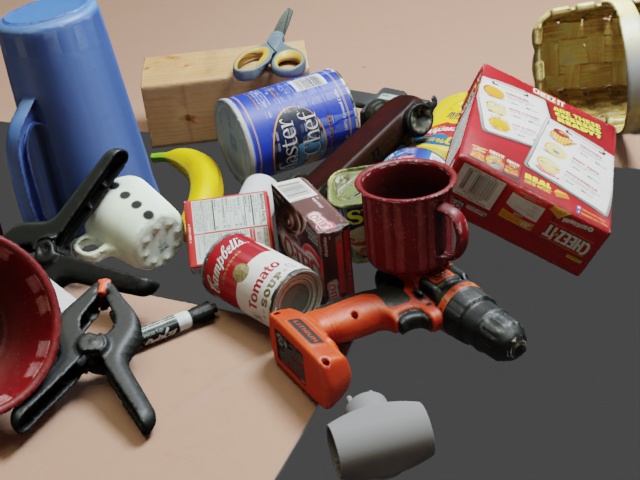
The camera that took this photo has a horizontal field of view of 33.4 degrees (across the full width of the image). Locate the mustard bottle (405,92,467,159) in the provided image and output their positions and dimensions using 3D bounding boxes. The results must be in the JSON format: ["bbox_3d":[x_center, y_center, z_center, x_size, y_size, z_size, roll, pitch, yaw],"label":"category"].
[{"bbox_3d":[0.149,-0.104,1.209,0.096,0.058,0.191,11,37,26],"label":"mustard bottle"}]

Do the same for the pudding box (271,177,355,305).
[{"bbox_3d":[-0.007,0.001,1.047,0.039,0.090,0.114,-16,34,-18],"label":"pudding box"}]

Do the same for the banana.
[{"bbox_3d":[-0.142,-0.058,1.213,0.069,0.037,0.198,-28,34,-1],"label":"banana"}]

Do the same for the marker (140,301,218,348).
[{"bbox_3d":[-0.152,0.085,1.007,0.121,0.020,0.020,-21,36,-21],"label":"marker"}]

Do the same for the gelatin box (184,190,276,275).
[{"bbox_3d":[-0.092,-0.007,1.096,0.089,0.030,0.073,-8,73,-2],"label":"gelatin box"}]

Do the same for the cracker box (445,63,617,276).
[{"bbox_3d":[0.215,-0.077,1.097,0.164,0.072,0.213,26,36,-2],"label":"cracker box"}]

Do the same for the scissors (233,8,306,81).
[{"bbox_3d":[-0.039,-0.244,1.325,0.096,0.016,0.201,12,38,22],"label":"scissors"}]

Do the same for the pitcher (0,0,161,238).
[{"bbox_3d":[-0.267,-0.127,1.145,0.145,0.243,0.149,-15,29,-7],"label":"pitcher"}]

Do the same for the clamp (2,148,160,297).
[{"bbox_3d":[-0.258,0.021,1.060,0.210,0.036,0.164,-29,62,8],"label":"clamp"}]

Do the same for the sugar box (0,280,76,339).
[{"bbox_3d":[-0.312,0.043,0.980,0.048,0.176,0.093,-39,16,33],"label":"sugar box"}]

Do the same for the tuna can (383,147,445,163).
[{"bbox_3d":[0.099,-0.054,1.116,0.086,0.086,0.033,4,33,15],"label":"tuna can"}]

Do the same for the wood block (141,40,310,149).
[{"bbox_3d":[-0.114,-0.184,1.345,0.206,0.091,0.090,-6,33,-1],"label":"wood block"}]

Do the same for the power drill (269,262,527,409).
[{"bbox_3d":[0.064,0.081,0.947,0.187,0.057,0.185,-20,32,-25],"label":"power drill"}]

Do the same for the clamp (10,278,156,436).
[{"bbox_3d":[-0.210,0.106,0.944,0.120,0.039,0.171,-1,42,-13],"label":"clamp"}]

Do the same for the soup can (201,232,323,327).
[{"bbox_3d":[-0.055,0.041,1.013,0.068,0.068,0.102,-31,40,-33],"label":"soup can"}]

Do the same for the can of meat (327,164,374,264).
[{"bbox_3d":[0.065,-0.028,1.072,0.102,0.084,0.057,-8,43,7],"label":"can of meat"}]

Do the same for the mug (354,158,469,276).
[{"bbox_3d":[0.089,-0.017,0.972,0.093,0.081,0.117,-28,35,-35],"label":"mug"}]

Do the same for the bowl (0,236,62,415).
[{"bbox_3d":[-0.304,0.073,0.897,0.161,0.162,0.055,-27,5,-29],"label":"bowl"}]

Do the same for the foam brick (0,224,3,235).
[{"bbox_3d":[-0.378,0.001,1.143,0.078,0.051,0.053,-17,36,-16],"label":"foam brick"}]

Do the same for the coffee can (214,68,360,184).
[{"bbox_3d":[-0.039,-0.133,1.244,0.140,0.103,0.103,-20,36,-20],"label":"coffee can"}]
